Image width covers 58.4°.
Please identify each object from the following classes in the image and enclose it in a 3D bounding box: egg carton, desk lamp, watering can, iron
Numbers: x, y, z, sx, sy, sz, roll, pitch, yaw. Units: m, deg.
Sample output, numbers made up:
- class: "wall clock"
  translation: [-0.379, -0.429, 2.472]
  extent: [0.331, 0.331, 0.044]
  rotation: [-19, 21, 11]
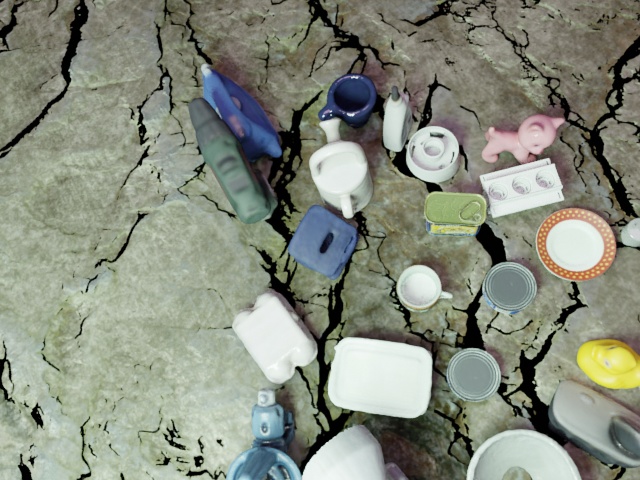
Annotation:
- class: "egg carton"
  translation: [-0.077, 0.167, 0.998]
  extent: [0.107, 0.069, 0.150]
  rotation: [-39, 72, -3]
- class: "desk lamp"
  translation: [0.083, 0.377, 0.834]
  extent: [0.118, 0.214, 0.203]
  rotation: [-43, 72, -4]
- class: "watering can"
  translation: [0.031, -0.128, 1.000]
  extent: [0.101, 0.194, 0.172]
  rotation: [-33, 71, -1]
- class: "iron"
  translation: [-0.178, -0.256, 1.099]
  extent: [0.118, 0.141, 0.258]
  rotation: [-31, 71, 0]

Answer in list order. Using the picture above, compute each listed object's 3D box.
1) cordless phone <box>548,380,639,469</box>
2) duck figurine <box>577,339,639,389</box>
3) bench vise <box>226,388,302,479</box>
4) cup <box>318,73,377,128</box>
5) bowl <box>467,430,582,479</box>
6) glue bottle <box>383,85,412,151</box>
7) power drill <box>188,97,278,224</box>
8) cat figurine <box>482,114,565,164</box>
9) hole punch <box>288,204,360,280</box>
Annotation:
- class: "cordless phone"
  translation: [0.416, 0.266, 0.827]
  extent: [0.147, 0.185, 0.094]
  rotation: [25, 80, 16]
- class: "duck figurine"
  translation: [0.465, 0.191, 0.893]
  extent: [0.104, 0.086, 0.077]
  rotation: [21, 78, 15]
- class: "bench vise"
  translation: [-0.100, 0.339, 0.872]
  extent: [0.121, 0.220, 0.207]
  rotation: [-21, 72, 3]
- class: "cup"
  translation: [0.054, -0.246, 1.083]
  extent: [0.118, 0.095, 0.091]
  rotation: [-32, 71, -1]
- class: "bowl"
  translation: [0.305, 0.375, 0.872]
  extent: [0.167, 0.075, 0.167]
  rotation: [-2, 74, 9]
- class: "glue bottle"
  translation: [0.138, -0.227, 1.022]
  extent: [0.037, 0.173, 0.078]
  rotation: [20, 78, 15]
- class: "power drill"
  translation: [-0.148, -0.119, 1.019]
  extent: [0.075, 0.208, 0.229]
  rotation: [-30, 71, 0]
- class: "cat figurine"
  translation: [0.355, -0.183, 1.003]
  extent: [0.127, 0.118, 0.067]
  rotation: [6, 75, 11]
- class: "hole punch"
  translation: [0.009, 0.004, 1.019]
  extent: [0.101, 0.091, 0.109]
  rotation: [26, 80, 16]
